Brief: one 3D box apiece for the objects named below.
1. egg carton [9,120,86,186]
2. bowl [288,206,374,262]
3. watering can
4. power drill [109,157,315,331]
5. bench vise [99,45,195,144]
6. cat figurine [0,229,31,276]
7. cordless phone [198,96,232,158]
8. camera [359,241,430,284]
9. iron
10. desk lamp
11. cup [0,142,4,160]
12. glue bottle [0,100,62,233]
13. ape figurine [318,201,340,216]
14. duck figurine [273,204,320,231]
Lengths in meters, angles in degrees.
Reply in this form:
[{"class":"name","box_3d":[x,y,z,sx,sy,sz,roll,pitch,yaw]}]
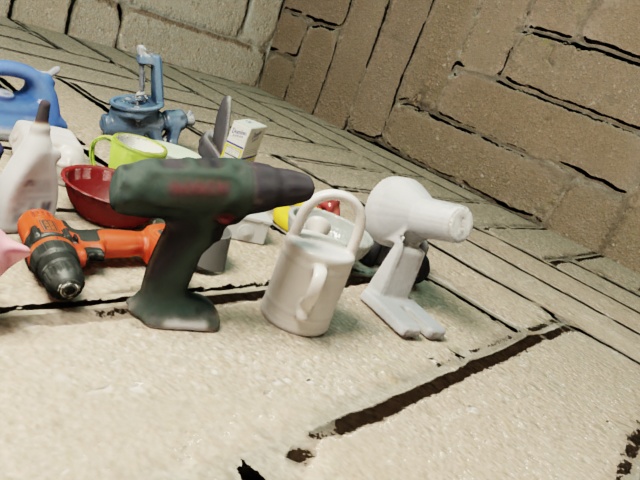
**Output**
[{"class":"egg carton","box_3d":[-0.456,-0.147,0.955,0.108,0.069,0.149,7,22,-39]},{"class":"bowl","box_3d":[0.010,0.004,1.047,0.167,0.075,0.167,20,17,-6]},{"class":"watering can","box_3d":[-0.006,0.019,0.777,0.101,0.194,0.172,11,20,-30]},{"class":"power drill","box_3d":[-0.134,-0.002,0.663,0.230,0.208,0.075,10,20,-34]},{"class":"bench vise","box_3d":[-0.391,-0.331,1.335,0.121,0.220,0.208,32,20,30]},{"class":"cat figurine","box_3d":[-0.339,0.013,0.525,0.127,0.118,0.067,24,17,7]},{"class":"cordless phone","box_3d":[-0.228,-0.247,1.335,0.094,0.185,0.147,17,18,-15]},{"class":"camera","box_3d":[0.158,0.021,1.129,0.143,0.101,0.136,17,18,-14]},{"class":"iron","box_3d":[-0.585,-0.263,1.031,0.118,0.141,0.259,29,19,24]},{"class":"desk lamp","box_3d":[0.151,0.019,0.934,0.118,0.213,0.202,8,21,-36]},{"class":"cup","box_3d":[-0.462,-0.085,0.715,0.091,0.095,0.118,22,17,2]},{"class":"glue bottle","box_3d":[-0.364,-0.094,0.726,0.037,0.173,0.078,29,19,25]},{"class":"ape figurine","box_3d":[0.014,-0.061,1.218,0.076,0.092,0.077,8,22,-38]},{"class":"duck figurine","box_3d":[-0.042,-0.061,1.162,0.104,0.086,0.078,30,19,27]}]
